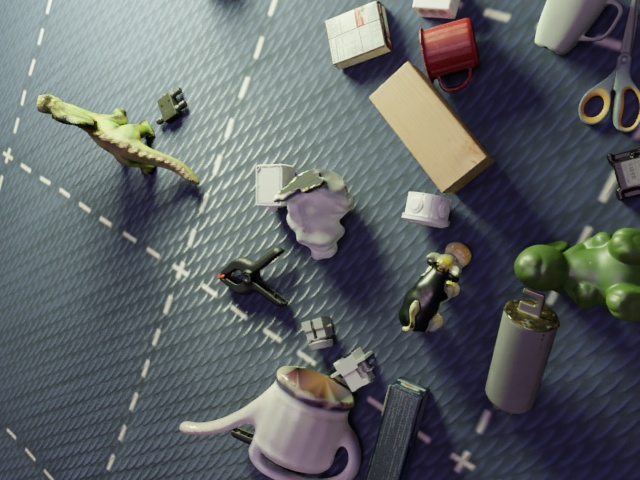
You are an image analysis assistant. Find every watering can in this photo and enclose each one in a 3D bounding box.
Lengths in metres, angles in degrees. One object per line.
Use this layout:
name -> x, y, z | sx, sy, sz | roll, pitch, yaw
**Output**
watering can -> -0.078, 0.339, 0.966 | 0.348, 0.104, 0.223 | 20, 98, 2

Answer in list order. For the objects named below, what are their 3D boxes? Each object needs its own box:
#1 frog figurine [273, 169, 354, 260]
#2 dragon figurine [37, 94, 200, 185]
frog figurine -> 0.003, -0.049, 0.972 | 0.136, 0.125, 0.157 | -23, 117, 17
dragon figurine -> -0.469, -0.228, 1.123 | 0.413, 0.242, 0.121 | 28, 99, 26
